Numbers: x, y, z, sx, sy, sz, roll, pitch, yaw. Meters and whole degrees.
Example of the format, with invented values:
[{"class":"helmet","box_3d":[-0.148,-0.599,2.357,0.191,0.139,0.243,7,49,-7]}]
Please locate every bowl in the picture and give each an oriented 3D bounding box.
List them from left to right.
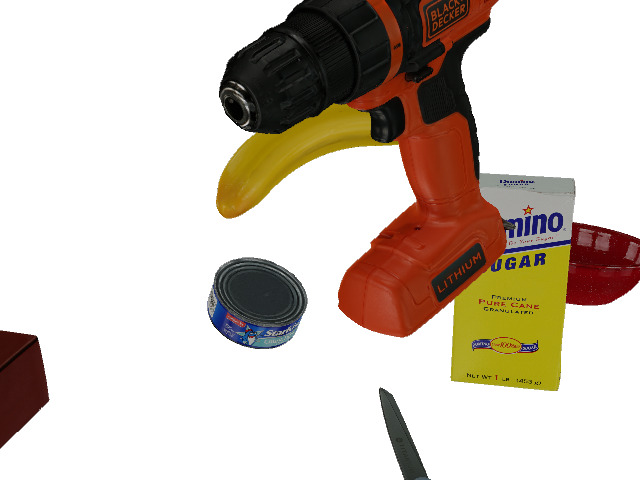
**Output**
[{"class":"bowl","box_3d":[0.263,0.026,1.103,0.162,0.055,0.162,5,17,-2]}]

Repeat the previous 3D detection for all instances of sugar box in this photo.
[{"class":"sugar box","box_3d":[0.158,0.035,0.885,0.093,0.176,0.048,3,23,12]}]

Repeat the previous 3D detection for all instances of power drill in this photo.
[{"class":"power drill","box_3d":[0.035,-0.046,0.534,0.057,0.187,0.184,25,48,38]}]

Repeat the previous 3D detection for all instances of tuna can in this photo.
[{"class":"tuna can","box_3d":[-0.057,0.056,0.951,0.086,0.034,0.086,13,38,-11]}]

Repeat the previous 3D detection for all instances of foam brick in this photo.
[{"class":"foam brick","box_3d":[-0.223,0.100,0.696,0.053,0.051,0.078,6,29,22]}]

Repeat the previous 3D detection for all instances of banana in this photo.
[{"class":"banana","box_3d":[-0.005,-0.068,0.771,0.197,0.037,0.070,-22,42,-32]}]

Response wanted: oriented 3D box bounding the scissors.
[{"class":"scissors","box_3d":[0.078,0.153,0.605,0.096,0.016,0.201,6,32,1]}]
